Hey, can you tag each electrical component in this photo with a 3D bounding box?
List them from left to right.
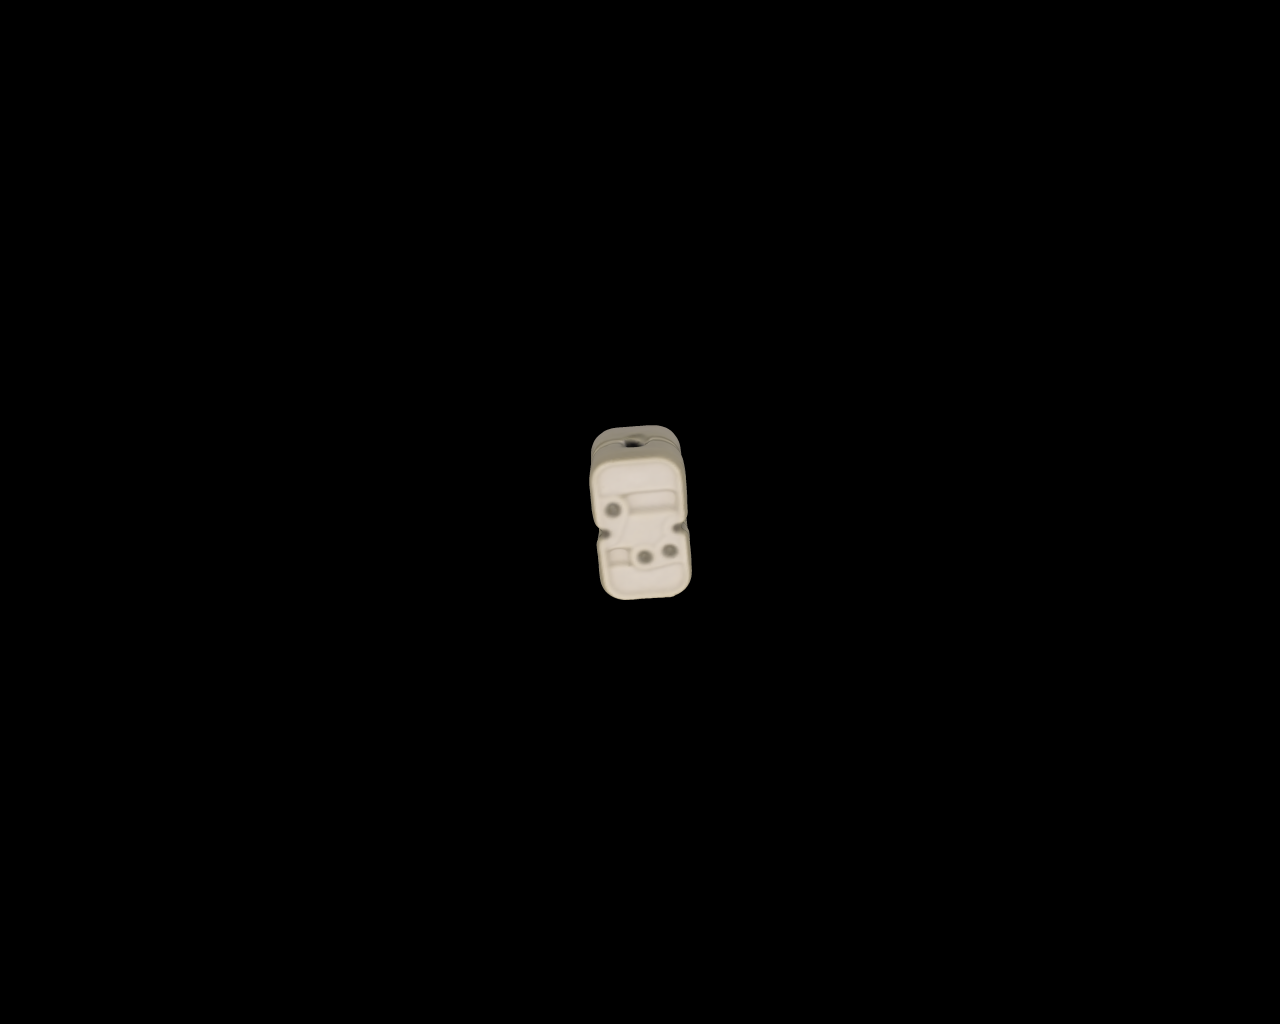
[{"bbox_3d":[0.001,-0.003,0.650,0.054,0.095,0.059,-4,28,2],"label":"electrical component"}]
